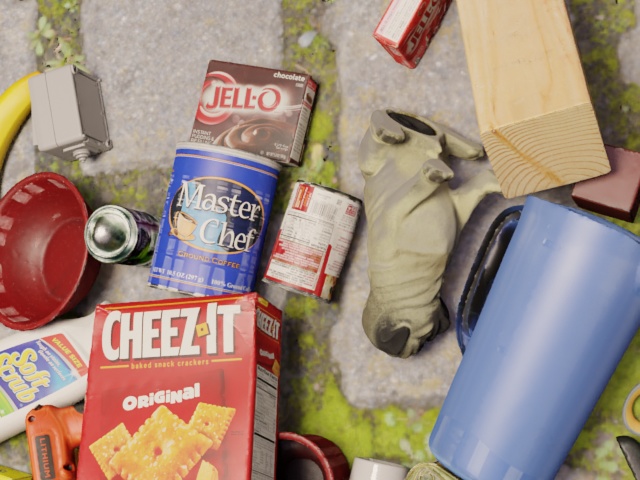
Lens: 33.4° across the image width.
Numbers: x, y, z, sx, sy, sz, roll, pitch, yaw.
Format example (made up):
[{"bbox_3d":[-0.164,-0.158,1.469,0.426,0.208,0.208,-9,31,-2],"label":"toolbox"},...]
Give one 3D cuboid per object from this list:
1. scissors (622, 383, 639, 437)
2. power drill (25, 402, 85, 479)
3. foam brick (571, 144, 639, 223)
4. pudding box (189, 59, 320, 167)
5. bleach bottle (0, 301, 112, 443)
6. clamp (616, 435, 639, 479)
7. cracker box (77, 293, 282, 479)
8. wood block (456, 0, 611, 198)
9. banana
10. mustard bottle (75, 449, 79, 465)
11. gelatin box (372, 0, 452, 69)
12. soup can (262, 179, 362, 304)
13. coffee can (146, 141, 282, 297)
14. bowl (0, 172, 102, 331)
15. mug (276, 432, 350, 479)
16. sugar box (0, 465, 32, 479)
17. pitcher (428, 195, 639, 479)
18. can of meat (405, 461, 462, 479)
[{"bbox_3d":[0.323,0.098,0.911,0.096,0.016,0.202,15,88,19],"label":"scissors"},{"bbox_3d":[-0.174,0.206,1.010,0.187,0.057,0.184,-13,70,-5],"label":"power drill"},{"bbox_3d":[0.251,-0.050,0.920,0.053,0.078,0.051,18,90,19],"label":"foam brick"},{"bbox_3d":[-0.065,-0.124,1.051,0.114,0.039,0.090,12,86,18],"label":"pudding box"},{"bbox_3d":[-0.278,0.125,1.078,0.251,0.068,0.102,-28,76,10],"label":"bleach bottle"},{"bbox_3d":[0.290,0.246,0.891,0.171,0.039,0.120,25,96,13],"label":"clamp"},{"bbox_3d":[-0.123,0.159,0.935,0.164,0.072,0.213,-5,69,18],"label":"cracker box"},{"bbox_3d":[0.175,-0.149,0.906,0.090,0.090,0.206,-15,51,16],"label":"wood block"},{"bbox_3d":[-0.343,-0.088,1.140,0.069,0.037,0.198,11,88,2],"label":"banana"},{"bbox_3d":[-0.264,0.301,1.051,0.096,0.058,0.191,12,87,18],"label":"mustard bottle"},{"bbox_3d":[0.090,-0.212,0.994,0.030,0.073,0.089,29,92,19],"label":"gelatin box"},{"bbox_3d":[-0.007,0.001,1.002,0.069,0.068,0.102,18,88,19],"label":"soup can"},{"bbox_3d":[-0.100,-0.014,1.015,0.103,0.102,0.140,11,86,19],"label":"coffee can"},{"bbox_3d":[-0.271,0.015,1.079,0.162,0.055,0.162,-9,74,34],"label":"bowl"},{"bbox_3d":[-0.030,0.213,0.975,0.117,0.081,0.093,34,94,18],"label":"mug"},{"bbox_3d":[-0.360,0.316,1.088,0.093,0.048,0.176,11,86,19],"label":"sugar box"},{"bbox_3d":[0.182,0.089,0.908,0.145,0.149,0.243,25,95,4],"label":"pitcher"},{"bbox_3d":[0.123,0.234,0.922,0.102,0.083,0.057,31,94,19],"label":"can of meat"}]
